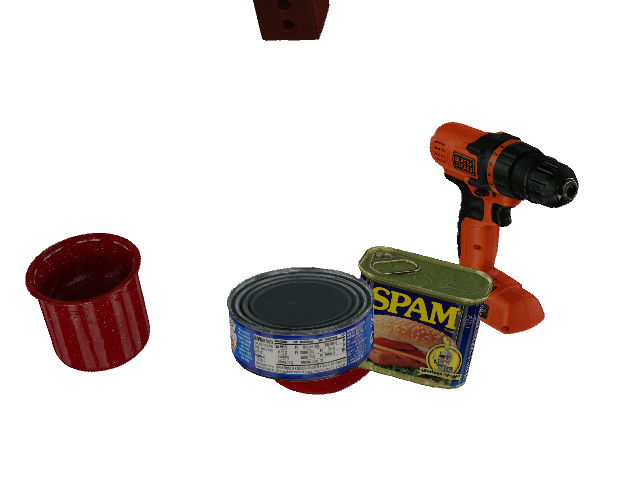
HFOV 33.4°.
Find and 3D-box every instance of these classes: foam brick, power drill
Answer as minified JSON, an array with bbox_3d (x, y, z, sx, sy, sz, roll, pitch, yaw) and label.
[{"bbox_3d":[-0.027,-0.214,0.900,0.053,0.051,0.078,2,-39,14],"label":"foam brick"},{"bbox_3d":[0.175,-0.010,1.016,0.057,0.188,0.185,-16,26,-25],"label":"power drill"}]

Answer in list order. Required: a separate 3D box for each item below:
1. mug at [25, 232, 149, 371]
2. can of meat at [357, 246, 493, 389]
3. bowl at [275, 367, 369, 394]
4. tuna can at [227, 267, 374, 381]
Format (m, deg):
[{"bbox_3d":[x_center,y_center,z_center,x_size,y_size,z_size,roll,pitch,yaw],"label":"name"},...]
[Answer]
[{"bbox_3d":[-0.192,0.047,0.886,0.093,0.081,0.117,-21,39,-19],"label":"mug"},{"bbox_3d":[0.074,0.061,0.830,0.102,0.084,0.057,14,25,12],"label":"can of meat"},{"bbox_3d":[-0.006,0.114,1.121,0.162,0.055,0.162,3,25,-2],"label":"bowl"},{"bbox_3d":[-0.011,0.048,0.624,0.086,0.034,0.086,-2,23,1],"label":"tuna can"}]
